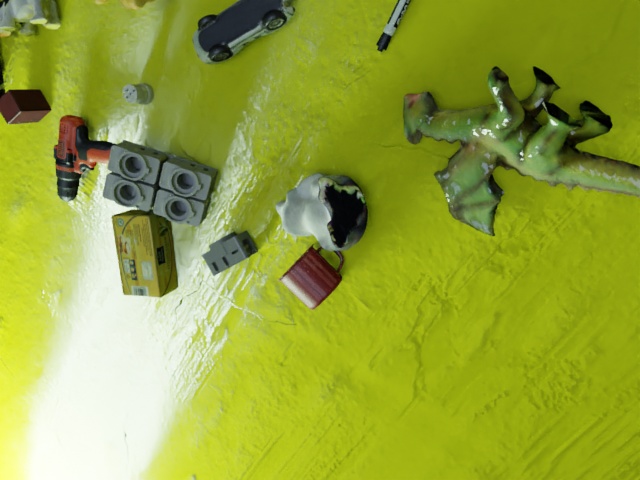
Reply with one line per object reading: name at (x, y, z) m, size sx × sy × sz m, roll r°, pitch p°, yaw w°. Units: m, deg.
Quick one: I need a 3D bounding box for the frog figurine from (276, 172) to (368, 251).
frog figurine at (0.003, -0.045, 0.888) m, size 0.158 × 0.124 × 0.136 m, roll -11°, pitch 111°, yaw 59°

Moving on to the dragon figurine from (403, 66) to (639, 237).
dragon figurine at (0.292, -0.107, 0.767) m, size 0.412 × 0.124 × 0.238 m, roll 42°, pitch 131°, yaw 9°
